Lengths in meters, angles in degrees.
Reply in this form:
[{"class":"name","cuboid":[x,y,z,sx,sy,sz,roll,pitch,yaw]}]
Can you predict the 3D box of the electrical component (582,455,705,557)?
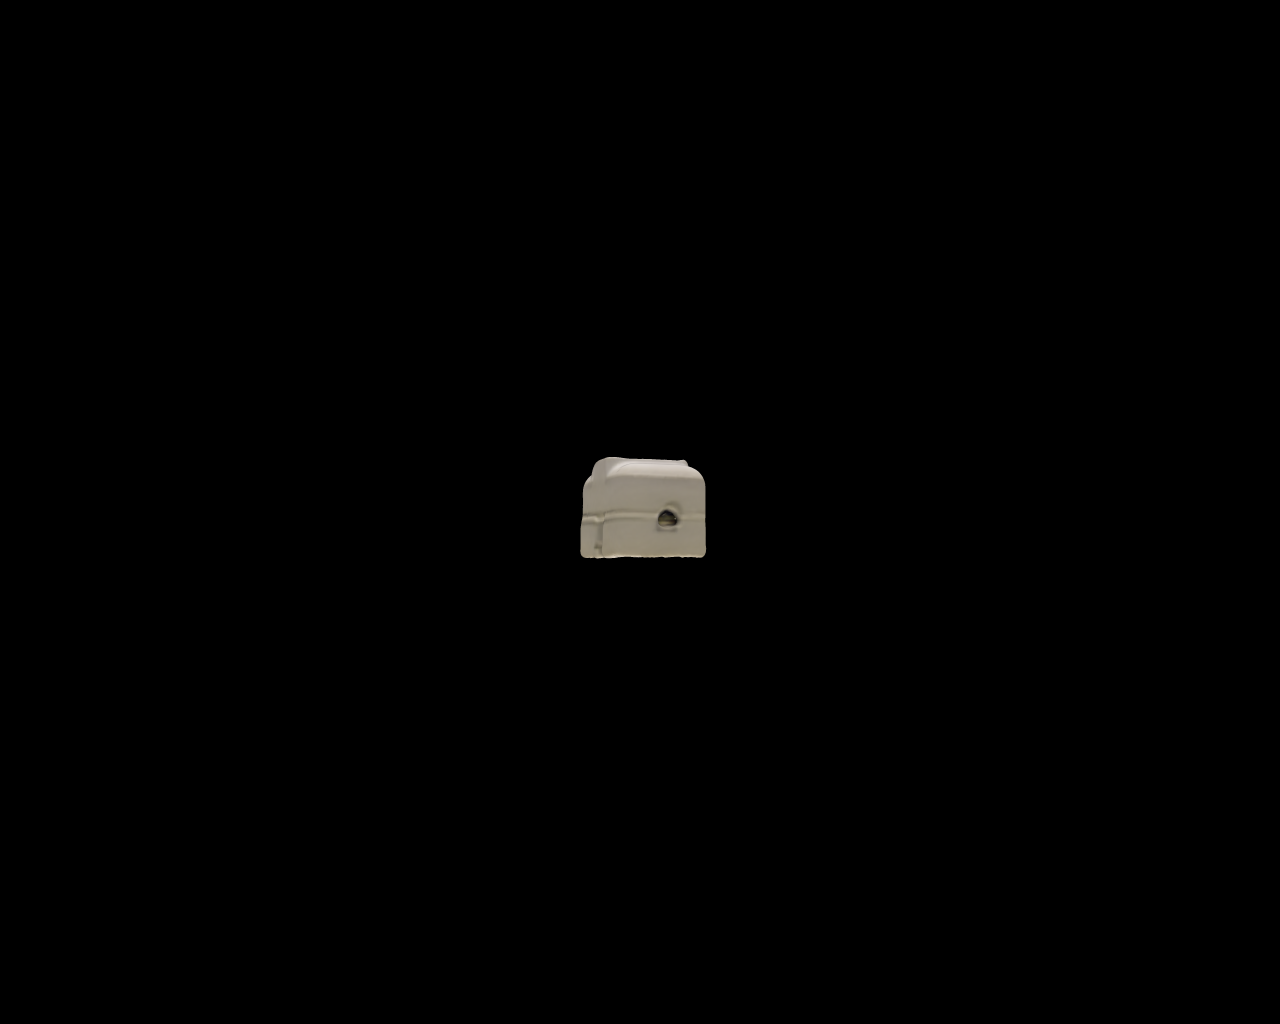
[{"class":"electrical component","cuboid":[0.001,-0.003,0.650,0.054,0.059,0.095,1,-2,-19]}]
